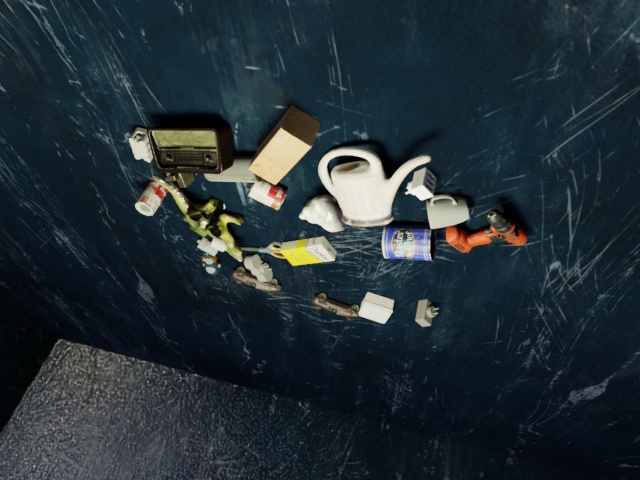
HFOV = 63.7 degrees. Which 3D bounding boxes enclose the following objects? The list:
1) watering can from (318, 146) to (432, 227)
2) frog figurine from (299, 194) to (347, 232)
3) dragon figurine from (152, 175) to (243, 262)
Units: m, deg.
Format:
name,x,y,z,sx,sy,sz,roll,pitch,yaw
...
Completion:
name,x,y,z,sx,sy,sz,roll,pitch,yaw
watering can,0.140,-0.135,1.324,0.348,0.106,0.220,9,126,40
frog figurine,0.005,-0.076,1.508,0.158,0.125,0.136,-15,154,23
dragon figurine,-0.412,-0.066,1.752,0.408,0.124,0.240,39,151,-13
